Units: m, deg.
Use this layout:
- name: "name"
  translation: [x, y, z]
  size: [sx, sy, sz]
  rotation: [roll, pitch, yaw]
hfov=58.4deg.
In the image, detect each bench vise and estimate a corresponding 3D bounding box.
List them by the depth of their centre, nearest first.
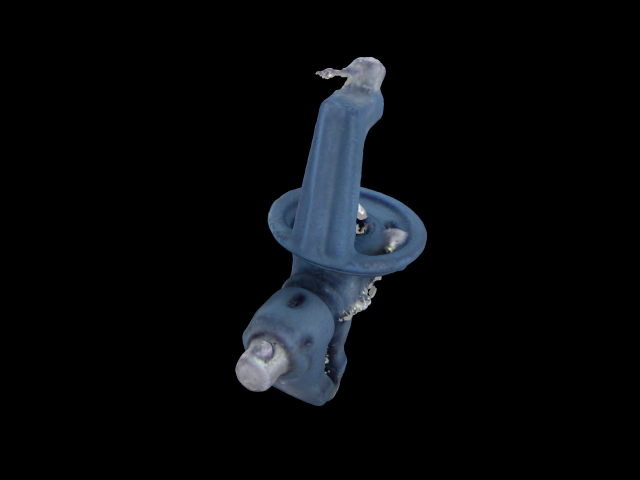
- name: "bench vise"
  translation: [0.016, 0.003, 0.399]
  size: [0.121, 0.220, 0.207]
  rotation: [6, 47, 6]
